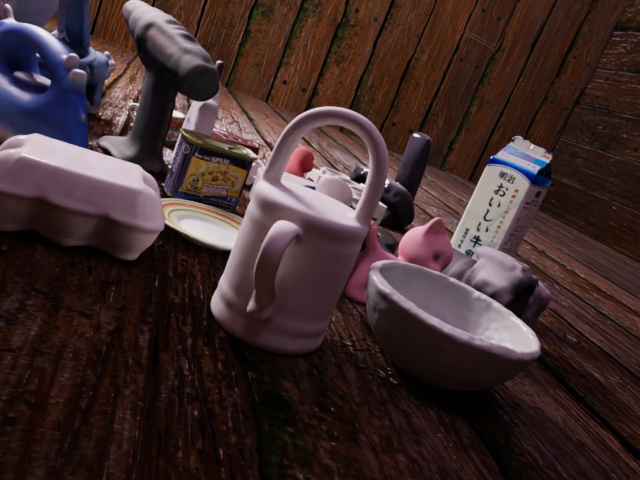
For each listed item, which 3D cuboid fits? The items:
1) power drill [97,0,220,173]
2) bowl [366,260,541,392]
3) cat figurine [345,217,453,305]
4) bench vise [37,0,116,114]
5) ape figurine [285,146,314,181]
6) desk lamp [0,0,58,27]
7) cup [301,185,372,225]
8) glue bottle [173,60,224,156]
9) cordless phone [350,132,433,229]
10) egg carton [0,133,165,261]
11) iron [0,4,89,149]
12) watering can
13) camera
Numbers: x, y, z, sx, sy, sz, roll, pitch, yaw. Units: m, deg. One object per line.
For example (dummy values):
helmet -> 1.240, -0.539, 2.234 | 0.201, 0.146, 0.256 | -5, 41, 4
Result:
power drill -> -0.236, -0.212, 0.800 | 0.228, 0.208, 0.076 | 33, 18, 34
bowl -> 0.108, 0.087, 0.525 | 0.167, 0.075, 0.167 | 21, 15, -6
cat figurine -> 0.098, 0.020, 0.660 | 0.128, 0.118, 0.067 | 16, 16, -24
bench vise -> -0.403, -0.320, 0.912 | 0.121, 0.220, 0.207 | 21, 15, -7
ape figurine -> -0.038, -0.115, 0.981 | 0.076, 0.092, 0.077 | 18, 16, -18
desk lamp -> -0.555, -0.393, 0.956 | 0.203, 0.213, 0.118 | 22, 15, -2
cup -> 0.006, 0.002, 0.631 | 0.092, 0.095, 0.117 | 13, 17, -31
glue bottle -> -0.180, -0.192, 0.883 | 0.037, 0.173, 0.078 | 14, 17, -30
cordless phone -> 0.138, -0.129, 1.106 | 0.147, 0.185, 0.094 | 33, 18, 34
egg carton -> -0.213, -0.039, 0.503 | 0.151, 0.069, 0.107 | 16, 16, -25
iron -> -0.338, -0.185, 0.690 | 0.257, 0.141, 0.119 | 31, 17, 28
watering can -> -0.012, -0.016, 0.475 | 0.101, 0.194, 0.172 | 19, 15, -14
camera -> 0.203, 0.054, 0.727 | 0.144, 0.101, 0.136 | 7, 22, -46
